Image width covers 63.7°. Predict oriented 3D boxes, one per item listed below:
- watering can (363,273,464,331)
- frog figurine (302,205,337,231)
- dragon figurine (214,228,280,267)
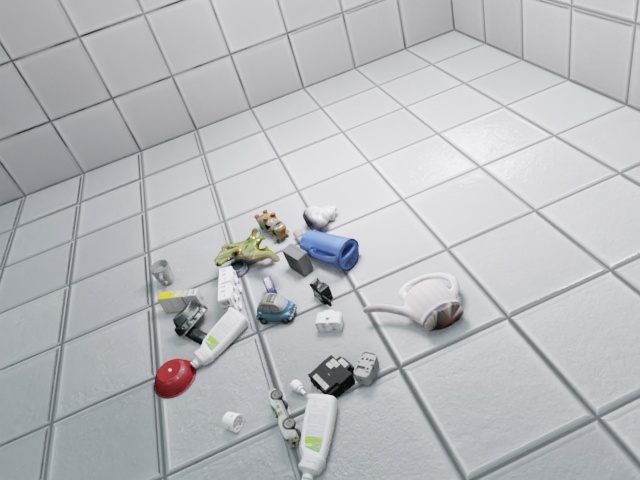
[{"bbox_3d":[0.341,0.228,1.777,0.349,0.102,0.228,-25,39,-10],"label":"watering can"},{"bbox_3d":[0.007,-0.117,2.327,0.160,0.121,0.139,-37,20,-5],"label":"frog figurine"},{"bbox_3d":[-0.329,0.065,2.199,0.244,0.120,0.414,-25,20,-12],"label":"dragon figurine"}]
